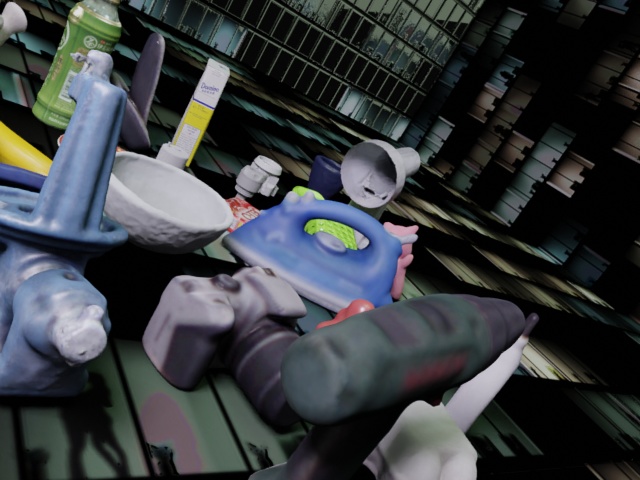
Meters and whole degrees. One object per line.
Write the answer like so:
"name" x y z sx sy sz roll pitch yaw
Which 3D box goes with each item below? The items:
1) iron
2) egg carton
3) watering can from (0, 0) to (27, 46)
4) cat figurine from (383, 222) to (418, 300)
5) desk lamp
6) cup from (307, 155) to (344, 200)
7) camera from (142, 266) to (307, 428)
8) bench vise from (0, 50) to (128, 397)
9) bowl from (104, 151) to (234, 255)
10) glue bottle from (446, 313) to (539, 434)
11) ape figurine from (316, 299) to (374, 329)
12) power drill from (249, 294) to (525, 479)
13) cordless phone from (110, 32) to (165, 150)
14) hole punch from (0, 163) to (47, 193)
"iron" 0.007 0.003 0.810 0.259 0.141 0.118 26 18 -17
"egg carton" 0.080 0.187 0.546 0.108 0.069 0.150 20 21 -34
"watering can" -0.459 -0.289 0.734 0.101 0.194 0.172 28 17 -12
"cat figurine" 0.133 0.024 1.007 0.067 0.117 0.127 26 18 -16
"desk lamp" 0.106 -0.091 1.115 0.117 0.213 0.204 38 18 20
"cup" 0.021 -0.119 1.248 0.118 0.095 0.091 21 20 -31
"camera" -0.059 0.093 0.516 0.144 0.100 0.136 11 26 -48
"bench vise" -0.172 -0.012 0.411 0.207 0.219 0.122 40 19 25
"bowl" -0.192 -0.033 0.681 0.168 0.074 0.167 29 17 -9
"glue bottle" 0.200 0.154 0.666 0.037 0.173 0.078 37 18 19
"ape figurine" 0.033 0.107 0.650 0.078 0.092 0.076 26 18 -17
"power drill" 0.044 0.125 0.421 0.230 0.208 0.075 10 27 -51
"cordless phone" -0.294 -0.253 0.929 0.094 0.185 0.147 18 22 -37
"hole punch" -0.280 -0.040 0.525 0.109 0.091 0.100 19 21 -35
